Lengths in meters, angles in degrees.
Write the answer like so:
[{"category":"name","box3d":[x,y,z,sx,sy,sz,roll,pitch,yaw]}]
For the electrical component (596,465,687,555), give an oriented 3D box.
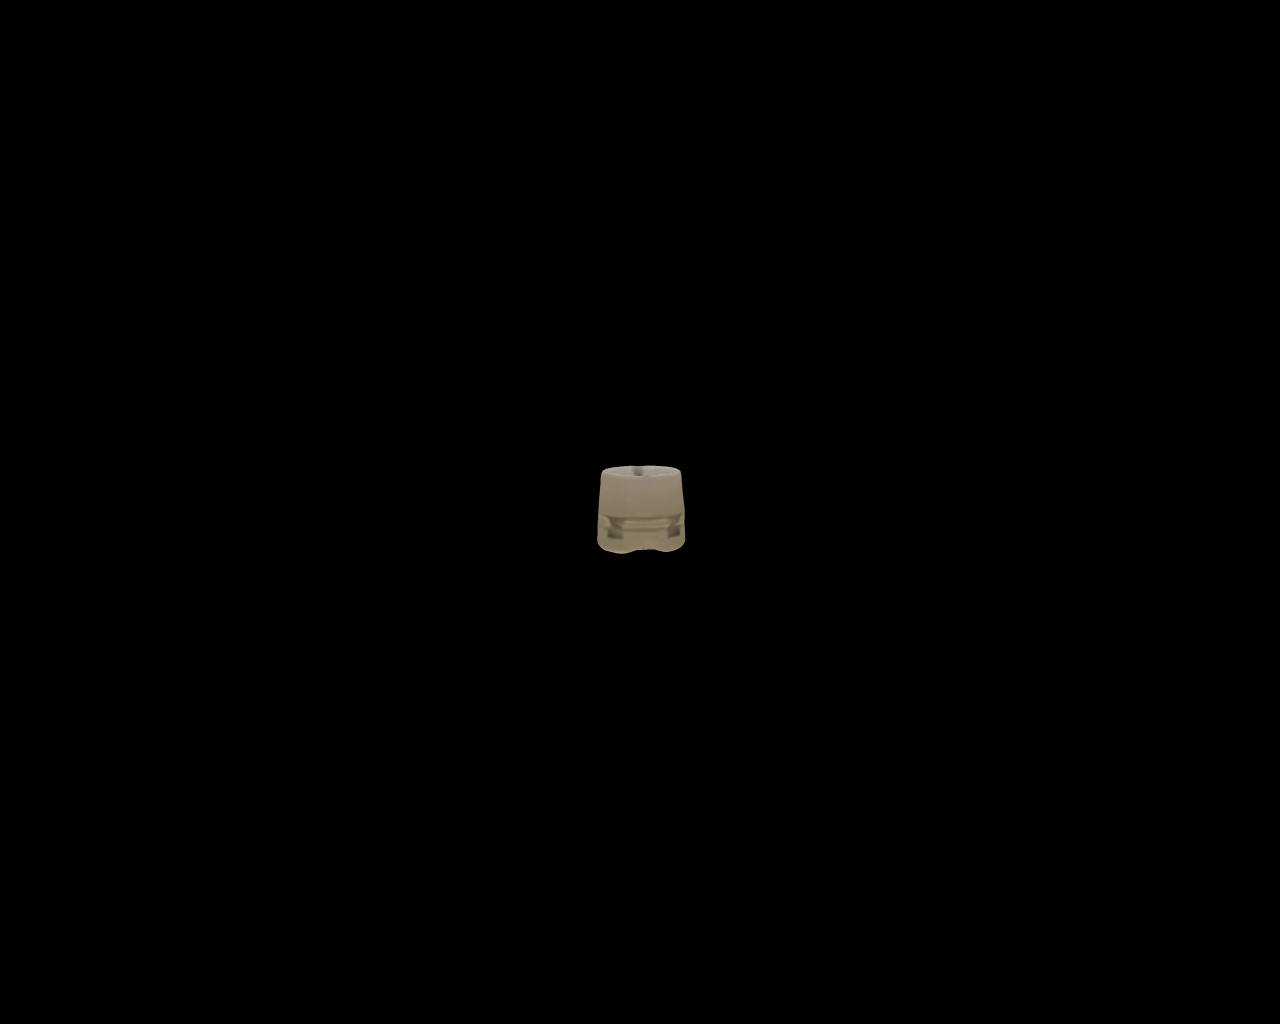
[{"category":"electrical component","box3d":[0.001,-0.003,0.650,0.055,0.047,0.055,0,9,0]}]
